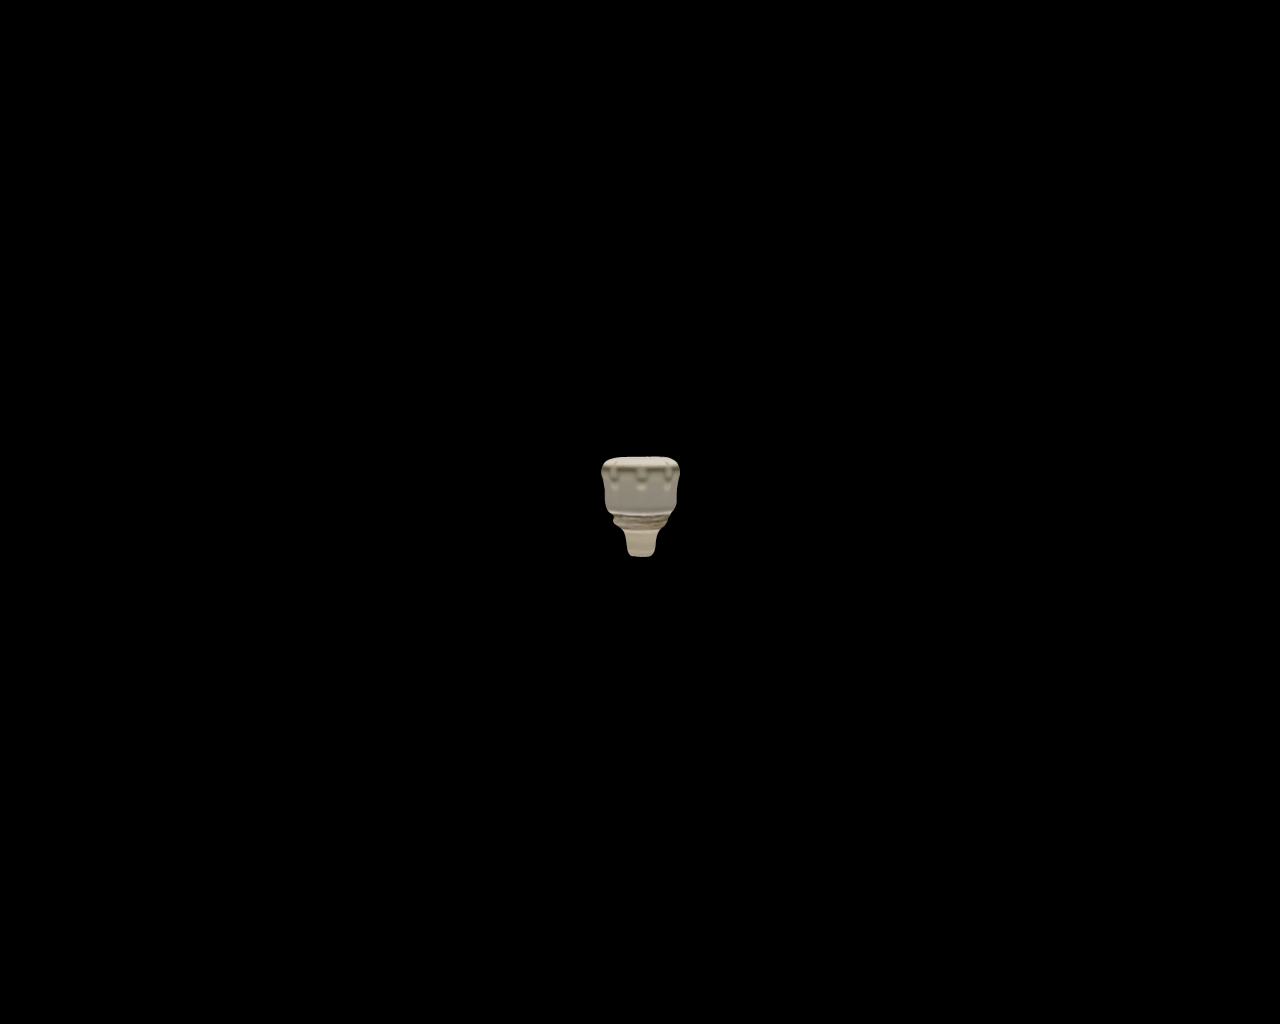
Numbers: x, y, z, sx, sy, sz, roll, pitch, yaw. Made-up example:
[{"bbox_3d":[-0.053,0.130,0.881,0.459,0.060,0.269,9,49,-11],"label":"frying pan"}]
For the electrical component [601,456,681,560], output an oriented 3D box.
[{"bbox_3d":[0.001,-0.003,0.650,0.048,0.062,0.048,0,5,0],"label":"electrical component"}]
